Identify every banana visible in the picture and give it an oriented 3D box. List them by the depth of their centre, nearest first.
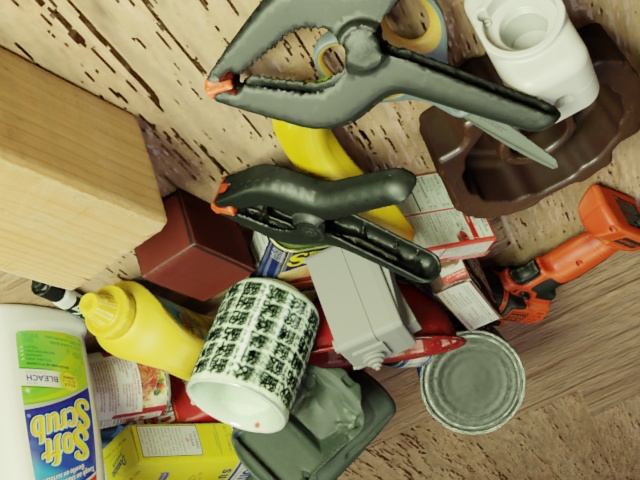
[{"bbox_3d":[0.011,-0.054,0.763,0.037,0.070,0.197,-54,145,-13],"label":"banana"}]

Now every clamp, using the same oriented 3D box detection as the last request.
[{"bbox_3d":[0.029,-0.129,0.633,0.210,0.036,0.164,-7,113,11],"label":"clamp"},{"bbox_3d":[0.006,-0.014,0.762,0.172,0.039,0.120,8,144,32],"label":"clamp"}]

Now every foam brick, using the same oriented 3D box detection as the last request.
[{"bbox_3d":[-0.097,0.005,0.809,0.051,0.053,0.078,-33,148,20],"label":"foam brick"}]

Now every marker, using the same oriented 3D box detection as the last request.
[{"bbox_3d":[-0.194,0.053,0.861,0.020,0.020,0.121,-27,151,9],"label":"marker"}]

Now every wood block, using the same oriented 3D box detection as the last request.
[{"bbox_3d":[-0.195,-0.049,0.609,0.091,0.090,0.205,-32,150,21],"label":"wood block"}]

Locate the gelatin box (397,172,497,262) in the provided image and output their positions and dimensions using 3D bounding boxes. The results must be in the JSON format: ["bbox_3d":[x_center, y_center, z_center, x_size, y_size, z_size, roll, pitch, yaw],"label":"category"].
[{"bbox_3d":[0.091,-0.017,0.876,0.089,0.073,0.030,-10,151,-22],"label":"gelatin box"}]

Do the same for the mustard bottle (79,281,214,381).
[{"bbox_3d":[-0.128,0.076,0.867,0.058,0.096,0.191,-55,146,0],"label":"mustard bottle"}]

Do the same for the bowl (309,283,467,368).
[{"bbox_3d":[0.043,0.073,0.921,0.162,0.055,0.162,-6,167,-2],"label":"bowl"}]

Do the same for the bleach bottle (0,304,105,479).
[{"bbox_3d":[-0.204,0.172,0.814,0.068,0.251,0.102,-38,148,28],"label":"bleach bottle"}]

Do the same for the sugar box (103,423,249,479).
[{"bbox_3d":[-0.122,0.212,1.012,0.175,0.048,0.093,9,140,-38],"label":"sugar box"}]

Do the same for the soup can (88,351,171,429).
[{"bbox_3d":[-0.191,0.132,0.948,0.102,0.068,0.069,-8,149,-23],"label":"soup can"}]

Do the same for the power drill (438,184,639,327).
[{"bbox_3d":[0.219,0.020,1.047,0.188,0.057,0.184,-36,152,31],"label":"power drill"}]

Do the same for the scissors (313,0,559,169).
[{"bbox_3d":[0.095,-0.110,0.710,0.201,0.016,0.096,15,128,-17],"label":"scissors"}]

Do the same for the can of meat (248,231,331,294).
[{"bbox_3d":[-0.006,0.001,0.861,0.102,0.057,0.084,-9,152,-22],"label":"can of meat"}]

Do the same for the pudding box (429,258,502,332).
[{"bbox_3d":[0.118,0.022,0.944,0.039,0.090,0.113,-28,151,14],"label":"pudding box"}]

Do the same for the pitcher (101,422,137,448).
[{"bbox_3d":[-0.290,0.241,1.025,0.242,0.149,0.145,5,158,-34],"label":"pitcher"}]

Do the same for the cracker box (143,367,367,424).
[{"bbox_3d":[-0.058,0.156,1.077,0.213,0.072,0.164,-21,150,1],"label":"cracker box"}]

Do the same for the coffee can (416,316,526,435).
[{"bbox_3d":[0.151,0.135,1.093,0.103,0.103,0.140,-24,180,4],"label":"coffee can"}]

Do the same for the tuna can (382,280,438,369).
[{"bbox_3d":[0.079,0.080,1.023,0.033,0.086,0.086,-1,146,-29],"label":"tuna can"}]
